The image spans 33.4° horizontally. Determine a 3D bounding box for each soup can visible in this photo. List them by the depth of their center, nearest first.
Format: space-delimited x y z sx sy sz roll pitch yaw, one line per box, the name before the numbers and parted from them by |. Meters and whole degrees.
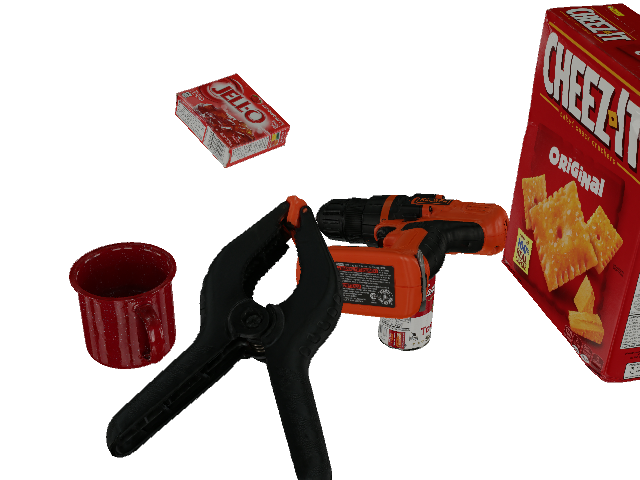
soup can | 0.104 0.076 1.305 0.068 0.102 0.068 0 30 0

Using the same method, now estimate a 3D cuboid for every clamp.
clamp | -0.026 0.058 0.570 0.120 0.171 0.039 22 -22 13

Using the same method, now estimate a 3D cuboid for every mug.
mug | -0.165 0.065 0.941 0.093 0.081 0.117 -19 36 -28

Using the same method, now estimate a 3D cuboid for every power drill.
power drill | 0.052 0.004 0.917 0.185 0.057 0.187 2 20 26

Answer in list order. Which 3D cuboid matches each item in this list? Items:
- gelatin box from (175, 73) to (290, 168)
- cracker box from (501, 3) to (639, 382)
gelatin box | -0.085 -0.117 1.022 0.073 0.030 0.089 -25 59 -34
cracker box | 0.201 -0.034 0.741 0.072 0.214 0.164 -7 34 -16
